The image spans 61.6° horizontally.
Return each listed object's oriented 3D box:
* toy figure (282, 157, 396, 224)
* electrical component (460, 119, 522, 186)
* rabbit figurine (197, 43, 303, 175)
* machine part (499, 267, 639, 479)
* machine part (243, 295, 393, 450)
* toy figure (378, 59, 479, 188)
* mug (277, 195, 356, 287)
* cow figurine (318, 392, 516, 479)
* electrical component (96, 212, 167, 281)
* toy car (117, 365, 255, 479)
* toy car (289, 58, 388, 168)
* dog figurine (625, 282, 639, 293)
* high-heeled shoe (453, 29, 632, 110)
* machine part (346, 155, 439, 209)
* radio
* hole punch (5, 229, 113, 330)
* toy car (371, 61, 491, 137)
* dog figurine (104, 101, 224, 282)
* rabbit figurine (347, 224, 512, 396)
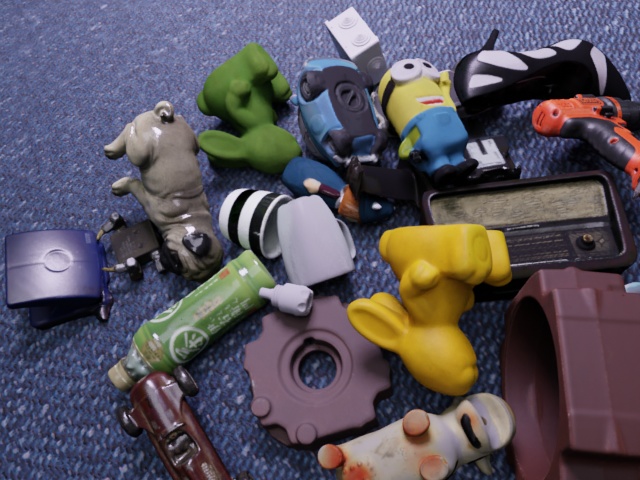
[{"bbox_3d":[0.025,-0.061,0.719,0.155,0.057,0.064,28,47,12],"label":"toy figure"},{"bbox_3d":[0.214,-0.109,0.723,0.075,0.047,0.119,-13,46,-1],"label":"electrical component"},{"bbox_3d":[-0.098,-0.164,0.763,0.159,0.121,0.170,-28,78,-2],"label":"rabbit figurine"},{"bbox_3d":[0.239,0.142,0.510,0.087,0.201,0.201,2,64,6],"label":"machine part"},{"bbox_3d":[-0.003,0.149,0.623,0.179,0.056,0.179,-3,62,5],"label":"machine part"},{"bbox_3d":[0.130,-0.148,0.681,0.082,0.089,0.180,0,63,-43],"label":"toy figure"},{"bbox_3d":[-0.001,-0.002,0.670,0.109,0.081,0.107,-18,88,-38],"label":"mug"},{"bbox_3d":[0.108,0.216,0.550,0.195,0.127,0.085,-28,62,10],"label":"cow figurine"},{"bbox_3d":[-0.258,0.009,0.733,0.078,0.045,0.102,-21,63,-2],"label":"electrical component"},{"bbox_3d":[-0.142,0.235,0.586,0.089,0.053,0.202,-32,76,-11],"label":"toy car"},{"bbox_3d":[0.021,-0.165,0.750,0.109,0.103,0.161,-13,78,-32],"label":"toy car"},{"bbox_3d":[0.394,0.137,0.550,0.192,0.108,0.219,-23,67,-7],"label":"dog figurine"},{"bbox_3d":[0.301,-0.196,0.716,0.249,0.086,0.145,23,65,-1],"label":"high-heeled shoe"},{"bbox_3d":[0.096,-0.078,0.699,0.139,0.039,0.084,0,49,-33],"label":"machine part"},{"bbox_3d":[0.244,-0.001,0.653,0.230,0.073,0.131,-7,62,5],"label":"radio"},{"bbox_3d":[-0.345,0.043,0.707,0.116,0.092,0.142,-17,59,-5],"label":"hole punch"},{"bbox_3d":[0.164,-0.203,0.777,0.202,0.056,0.073,-16,69,1],"label":"toy car"},{"bbox_3d":[-0.177,-0.059,0.689,0.121,0.172,0.191,-26,59,-29],"label":"dog figurine"},{"bbox_3d":[0.112,0.072,0.553,0.163,0.122,0.173,-5,88,24],"label":"rabbit figurine"}]
